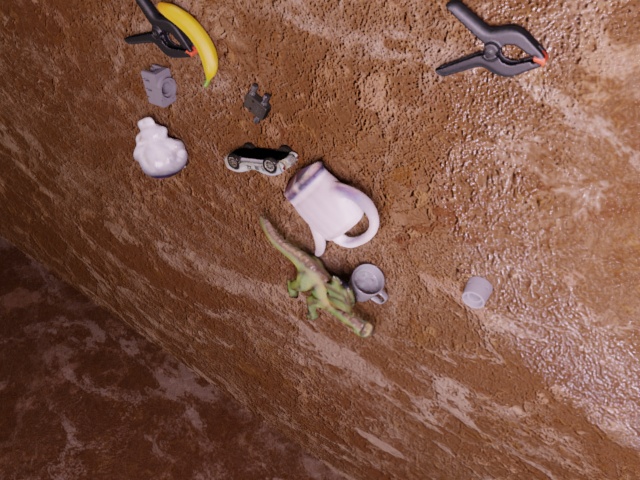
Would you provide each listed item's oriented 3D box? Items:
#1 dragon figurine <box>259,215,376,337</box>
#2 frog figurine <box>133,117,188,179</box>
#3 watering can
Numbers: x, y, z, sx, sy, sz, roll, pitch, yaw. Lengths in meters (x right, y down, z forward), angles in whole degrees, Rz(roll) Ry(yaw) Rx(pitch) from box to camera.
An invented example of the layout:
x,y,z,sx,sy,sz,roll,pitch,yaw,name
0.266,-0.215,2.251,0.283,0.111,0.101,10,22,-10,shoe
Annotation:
x,y,z,sx,sy,sz,roll,pitch,yaw,name
0.009,0.101,1.288,0.405,0.124,0.242,53,155,-22,dragon figurine
-0.434,-0.251,1.390,0.137,0.125,0.156,-6,120,3,frog figurine
0.004,-0.061,1.205,0.223,0.106,0.343,47,152,-7,watering can
